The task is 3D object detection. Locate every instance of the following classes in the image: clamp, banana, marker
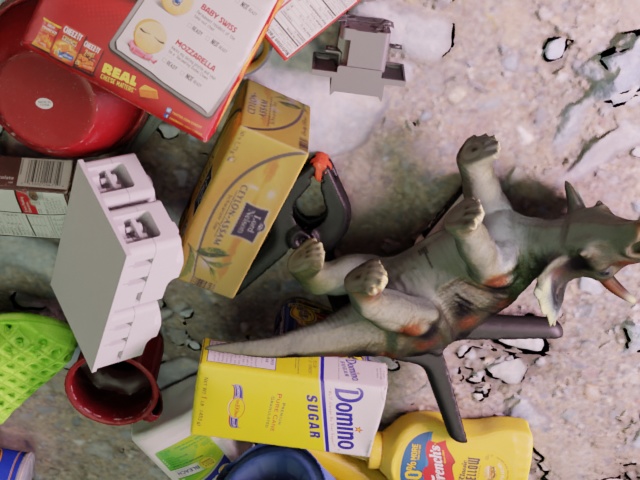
[{"bbox_3d":[-0.007,0.001,1.018,0.120,0.039,0.172,18,122,-10],"label":"clamp"},{"bbox_3d":[0.128,0.090,1.067,0.210,0.036,0.165,42,103,-14],"label":"clamp"},{"bbox_3d":[0.025,0.263,1.188,0.197,0.037,0.070,40,116,-21],"label":"banana"},{"bbox_3d":[0.115,-0.015,1.015,0.020,0.020,0.121,30,119,-16],"label":"marker"}]

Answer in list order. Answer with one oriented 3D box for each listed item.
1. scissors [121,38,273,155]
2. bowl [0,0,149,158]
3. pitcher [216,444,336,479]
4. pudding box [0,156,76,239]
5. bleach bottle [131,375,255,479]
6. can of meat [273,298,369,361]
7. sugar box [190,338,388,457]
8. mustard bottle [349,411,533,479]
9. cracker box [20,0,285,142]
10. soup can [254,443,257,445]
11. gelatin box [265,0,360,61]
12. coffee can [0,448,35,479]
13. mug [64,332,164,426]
[{"bbox_3d":[-0.109,-0.132,0.950,0.096,0.016,0.202,19,122,-10],"label":"scissors"},{"bbox_3d":[-0.229,-0.131,0.924,0.162,0.055,0.162,4,123,6],"label":"bowl"},{"bbox_3d":[0.003,0.320,1.119,0.145,0.149,0.242,-23,141,15],"label":"pitcher"},{"bbox_3d":[-0.278,-0.039,0.985,0.113,0.039,0.090,5,151,1],"label":"pudding box"},{"bbox_3d":[-0.096,0.261,1.178,0.103,0.068,0.250,-28,120,17],"label":"bleach bottle"},{"bbox_3d":[0.001,0.111,1.063,0.102,0.084,0.057,21,121,-11],"label":"can of meat"},{"bbox_3d":[-0.030,0.151,1.011,0.176,0.048,0.093,9,124,-2],"label":"sugar box"},{"bbox_3d":[0.127,0.232,1.151,0.191,0.058,0.096,5,113,-1],"label":"mustard bottle"},{"bbox_3d":[-0.109,-0.209,0.829,0.164,0.072,0.214,28,104,-5],"label":"cracker box"},{"bbox_3d":[-0.024,0.173,1.113,0.068,0.068,0.102,25,121,-14],"label":"soup can"},{"bbox_3d":[-0.020,-0.205,0.885,0.089,0.030,0.073,-37,115,13],"label":"gelatin box"},{"bbox_3d":[-0.395,0.272,1.171,0.140,0.103,0.103,11,123,-5],"label":"coffee can"},{"bbox_3d":[-0.197,0.135,1.087,0.093,0.081,0.117,-29,117,19],"label":"mug"}]
